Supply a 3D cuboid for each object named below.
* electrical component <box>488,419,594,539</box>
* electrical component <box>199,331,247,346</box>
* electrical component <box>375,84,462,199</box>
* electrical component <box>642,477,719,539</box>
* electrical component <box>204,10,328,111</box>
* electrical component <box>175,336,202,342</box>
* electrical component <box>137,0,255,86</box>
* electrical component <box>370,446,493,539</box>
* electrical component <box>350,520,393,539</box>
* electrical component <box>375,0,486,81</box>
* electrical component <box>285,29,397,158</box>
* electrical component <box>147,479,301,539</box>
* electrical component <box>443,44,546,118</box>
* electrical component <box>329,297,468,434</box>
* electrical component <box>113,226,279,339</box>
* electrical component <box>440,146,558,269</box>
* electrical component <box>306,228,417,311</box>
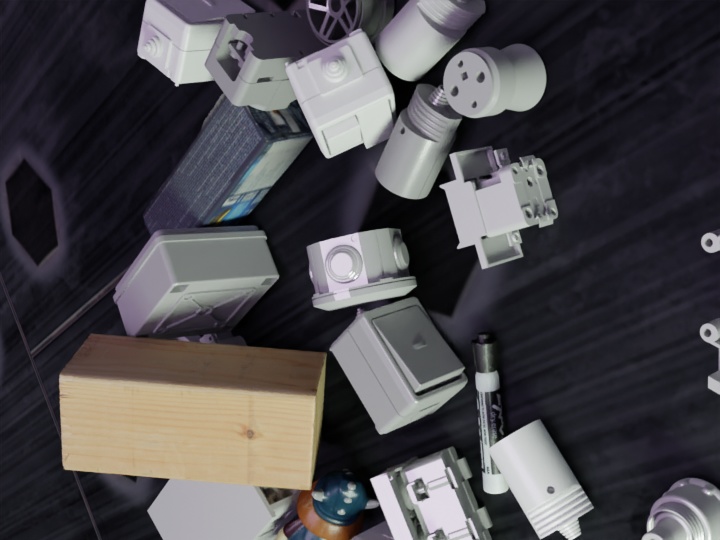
[{"bbox_3d":[0.129,0.150,0.750,0.043,0.043,0.081,-46,69,44],"label":"electrical component"},{"bbox_3d":[-0.136,0.097,1.006,0.058,0.057,0.078,-41,72,45],"label":"electrical component"},{"bbox_3d":[0.045,-0.095,0.765,0.043,0.043,0.081,47,131,27],"label":"electrical component"},{"bbox_3d":[0.198,0.159,0.665,0.048,0.062,0.048,17,113,43],"label":"electrical component"},{"bbox_3d":[-0.068,-0.161,0.830,0.050,0.089,0.055,54,134,21],"label":"electrical component"},{"bbox_3d":[-0.183,0.104,1.060,0.050,0.056,0.089,32,124,36],"label":"electrical component"},{"bbox_3d":[-0.136,-0.195,0.888,0.062,0.096,0.061,40,127,31],"label":"electrical component"},{"bbox_3d":[0.064,0.201,0.814,0.063,0.079,0.121,-24,83,18],"label":"electrical component"},{"bbox_3d":[0.029,0.262,0.877,0.062,0.061,0.096,10,109,45],"label":"electrical component"},{"bbox_3d":[0.050,-0.170,0.736,0.081,0.043,0.043,-40,72,45],"label":"electrical component"},{"bbox_3d":[-0.011,-0.123,0.770,0.096,0.062,0.061,66,179,-80],"label":"electrical component"},{"bbox_3d":[-0.124,0.223,1.029,0.105,0.060,0.186,56,135,20],"label":"electrical component"},{"bbox_3d":[0.088,-0.123,0.702,0.045,0.055,0.045,16,113,43],"label":"electrical component"},{"bbox_3d":[0.028,0.064,0.818,0.096,0.062,0.061,58,136,17],"label":"electrical component"},{"bbox_3d":[-0.145,0.013,0.948,0.109,0.109,0.056,-45,59,44],"label":"electrical component"},{"bbox_3d":[0.096,-0.046,0.727,0.064,0.042,0.081,-16,91,46],"label":"electrical component"},{"bbox_3d":[0.000,0.000,0.816,0.080,0.080,0.051,-15,85,48],"label":"electrical component"}]
